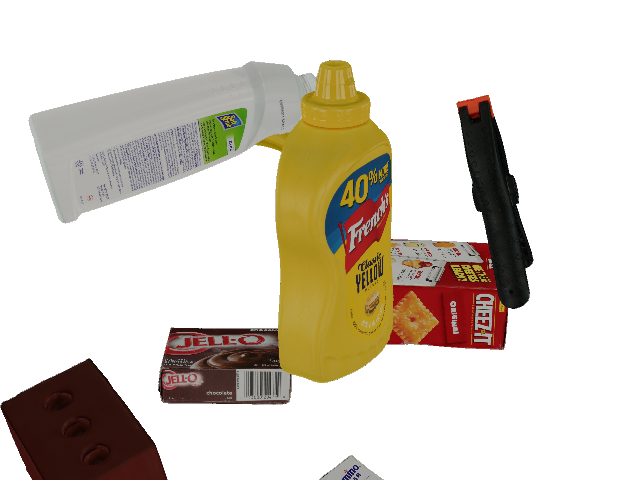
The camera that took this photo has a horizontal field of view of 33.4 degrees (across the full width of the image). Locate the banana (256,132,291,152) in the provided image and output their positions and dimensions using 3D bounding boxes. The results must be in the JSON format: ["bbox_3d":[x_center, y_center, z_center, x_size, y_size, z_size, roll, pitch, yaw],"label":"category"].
[{"bbox_3d":[-0.100,-0.128,1.313,0.198,0.037,0.069,6,40,15],"label":"banana"}]

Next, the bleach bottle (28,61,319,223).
[{"bbox_3d":[-0.115,-0.094,0.919,0.250,0.068,0.102,-17,-32,-12],"label":"bleach bottle"}]

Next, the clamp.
[{"bbox_3d":[0.145,-0.030,0.876,0.039,0.171,0.120,-17,20,11],"label":"clamp"}]

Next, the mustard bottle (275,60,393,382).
[{"bbox_3d":[0.010,-0.015,0.657,0.058,0.192,0.096,14,29,32],"label":"mustard bottle"}]

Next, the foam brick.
[{"bbox_3d":[-0.116,0.109,0.530,0.052,0.051,0.078,-27,42,-24],"label":"foam brick"}]

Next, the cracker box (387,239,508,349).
[{"bbox_3d":[0.080,0.052,1.097,0.214,0.072,0.164,3,16,6],"label":"cracker box"}]

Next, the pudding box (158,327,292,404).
[{"bbox_3d":[-0.082,0.109,0.941,0.113,0.039,0.090,2,18,-3],"label":"pudding box"}]

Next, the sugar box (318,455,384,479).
[{"bbox_3d":[0.073,0.248,0.817,0.048,0.093,0.176,-34,38,-28],"label":"sugar box"}]
